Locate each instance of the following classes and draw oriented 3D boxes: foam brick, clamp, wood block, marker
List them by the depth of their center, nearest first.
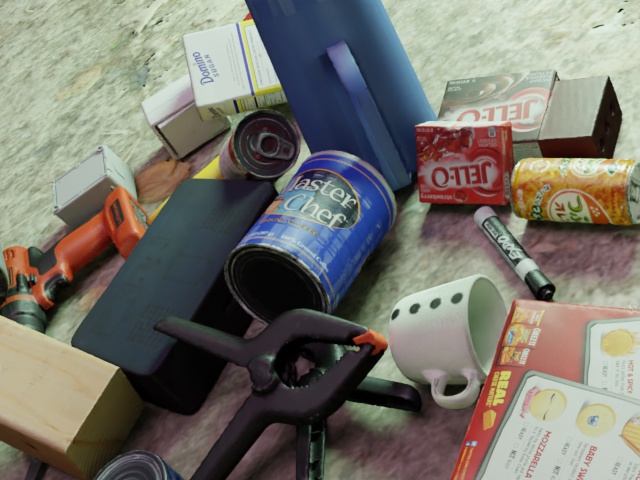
[{"bbox_3d":[-0.043,0.123,0.866,0.210,0.036,0.164,-15,69,24],"label":"clamp"},{"bbox_3d":[-0.004,0.136,0.891,0.120,0.039,0.172,-41,36,-13],"label":"clamp"},{"bbox_3d":[0.166,0.012,0.912,0.020,0.020,0.121,-32,41,2],"label":"marker"},{"bbox_3d":[0.232,-0.100,0.949,0.051,0.053,0.078,0,52,32],"label":"foam brick"},{"bbox_3d":[-0.279,0.134,0.980,0.206,0.091,0.090,20,63,20],"label":"wood block"}]

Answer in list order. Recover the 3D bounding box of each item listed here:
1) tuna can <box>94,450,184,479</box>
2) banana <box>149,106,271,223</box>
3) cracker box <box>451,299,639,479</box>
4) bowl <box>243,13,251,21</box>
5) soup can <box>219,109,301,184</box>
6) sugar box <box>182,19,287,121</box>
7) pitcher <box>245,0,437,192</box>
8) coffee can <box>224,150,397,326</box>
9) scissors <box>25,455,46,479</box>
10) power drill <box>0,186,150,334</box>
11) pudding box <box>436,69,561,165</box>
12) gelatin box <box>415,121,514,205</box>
[{"bbox_3d":[-0.158,0.224,0.911,0.086,0.033,0.086,-18,44,18],"label":"tuna can"},{"bbox_3d":[-0.103,-0.079,1.160,0.197,0.037,0.070,-46,18,-17],"label":"banana"},{"bbox_3d":[0.215,0.133,0.729,0.214,0.072,0.164,4,55,34],"label":"cracker box"},{"bbox_3d":[-0.043,-0.241,1.256,0.162,0.055,0.162,-18,44,18],"label":"bowl"},{"bbox_3d":[-0.063,-0.087,1.081,0.068,0.068,0.102,-47,5,-14],"label":"soup can"},{"bbox_3d":[-0.056,-0.196,1.172,0.176,0.048,0.093,-13,72,2],"label":"sugar box"},{"bbox_3d":[0.021,-0.164,0.999,0.149,0.242,0.144,8,51,38],"label":"pitcher"},{"bbox_3d":[-0.006,0.001,0.947,0.103,0.103,0.140,2,39,34],"label":"coffee can"},{"bbox_3d":[-0.277,0.195,1.028,0.096,0.016,0.201,7,56,39],"label":"scissors"},{"bbox_3d":[-0.264,0.036,1.135,0.187,0.057,0.184,-31,41,4],"label":"power drill"},{"bbox_3d":[0.168,-0.114,1.013,0.114,0.039,0.090,-3,51,31],"label":"pudding box"},{"bbox_3d":[0.132,-0.070,0.969,0.089,0.073,0.030,4,15,36],"label":"gelatin box"}]
